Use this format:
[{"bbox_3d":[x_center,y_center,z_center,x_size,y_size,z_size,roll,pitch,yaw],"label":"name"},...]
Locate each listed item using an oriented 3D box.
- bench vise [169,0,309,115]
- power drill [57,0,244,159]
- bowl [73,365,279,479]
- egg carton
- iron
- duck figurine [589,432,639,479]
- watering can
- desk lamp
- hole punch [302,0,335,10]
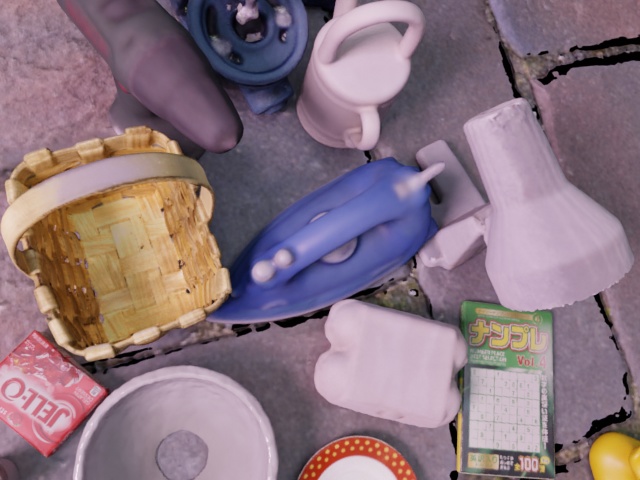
[{"bbox_3d":[-0.094,-0.240,0.546,0.207,0.219,0.122,40,72,0],"label":"bench vise"},{"bbox_3d":[-0.149,-0.138,0.514,0.076,0.208,0.229,-38,86,-18],"label":"power drill"},{"bbox_3d":[-0.122,0.197,0.505,0.167,0.074,0.167,3,75,-11],"label":"bowl"},{"bbox_3d":[0.072,0.123,0.568,0.150,0.069,0.107,14,74,-8],"label":"egg carton"},{"bbox_3d":[0.005,0.002,0.547,0.259,0.141,0.118,-31,84,-17],"label":"iron"},{"bbox_3d":[0.341,0.248,0.585,0.078,0.086,0.104,-37,86,-18],"label":"duck figurine"},{"bbox_3d":[0.036,-0.182,0.572,0.101,0.194,0.173,-28,83,-17],"label":"watering can"},{"bbox_3d":[0.165,-0.030,0.551,0.118,0.213,0.203,-30,84,-17],"label":"desk lamp"},{"bbox_3d":[-0.006,-0.334,0.656,0.101,0.091,0.109,2,76,-11],"label":"hole punch"}]
